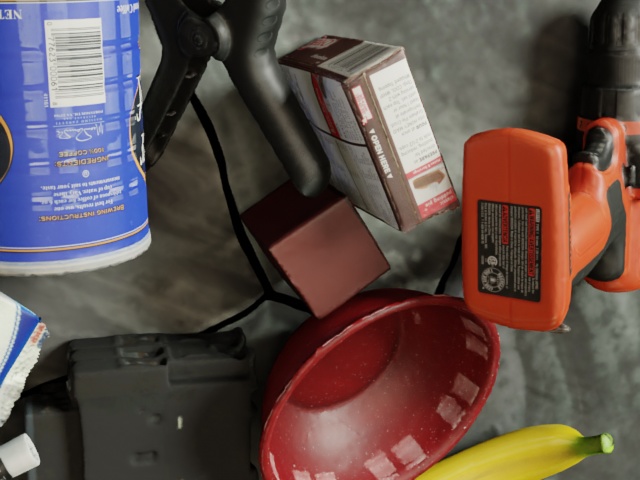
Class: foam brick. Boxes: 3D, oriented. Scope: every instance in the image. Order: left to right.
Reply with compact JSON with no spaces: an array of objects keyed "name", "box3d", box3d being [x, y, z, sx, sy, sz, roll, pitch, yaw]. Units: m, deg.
[{"name":"foam brick","box3d":[-0.004,0.001,0.604,0.051,0.078,0.053,-35,111,-5]}]

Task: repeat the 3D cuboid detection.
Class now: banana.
[{"name":"banana","box3d":[0.086,0.157,0.680,0.198,0.069,0.037,-23,77,-2]}]

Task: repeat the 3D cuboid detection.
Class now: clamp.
[{"name":"clamp","box3d":[-0.061,-0.102,0.551,0.120,0.039,0.171,-2,110,21]}]

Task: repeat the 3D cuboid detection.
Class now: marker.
[{"name":"marker","box3d":[-0.208,0.139,0.567,0.121,0.020,0.020,-27,110,-7]}]

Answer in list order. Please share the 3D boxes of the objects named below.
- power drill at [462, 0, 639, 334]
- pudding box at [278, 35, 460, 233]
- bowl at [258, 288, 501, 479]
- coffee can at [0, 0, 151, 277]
[{"name":"power drill","box3d":[0.145,-0.041,0.592,0.187,0.057,0.184,-24,114,-50]},{"name":"pudding box","box3d":[0.023,-0.060,0.575,0.039,0.114,0.090,-28,111,-10]},{"name":"bowl","box3d":[0.025,0.084,0.629,0.161,0.055,0.162,-18,132,-22]},{"name":"coffee can","box3d":[-0.140,-0.063,0.536,0.102,0.103,0.140,-4,106,-14]}]
